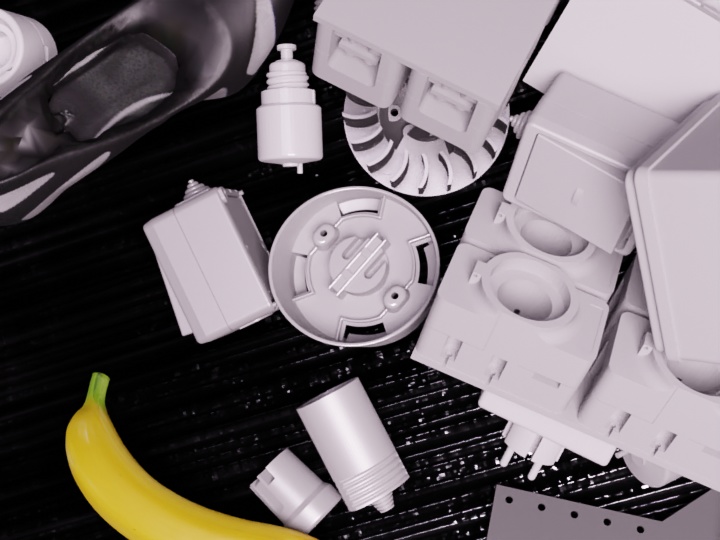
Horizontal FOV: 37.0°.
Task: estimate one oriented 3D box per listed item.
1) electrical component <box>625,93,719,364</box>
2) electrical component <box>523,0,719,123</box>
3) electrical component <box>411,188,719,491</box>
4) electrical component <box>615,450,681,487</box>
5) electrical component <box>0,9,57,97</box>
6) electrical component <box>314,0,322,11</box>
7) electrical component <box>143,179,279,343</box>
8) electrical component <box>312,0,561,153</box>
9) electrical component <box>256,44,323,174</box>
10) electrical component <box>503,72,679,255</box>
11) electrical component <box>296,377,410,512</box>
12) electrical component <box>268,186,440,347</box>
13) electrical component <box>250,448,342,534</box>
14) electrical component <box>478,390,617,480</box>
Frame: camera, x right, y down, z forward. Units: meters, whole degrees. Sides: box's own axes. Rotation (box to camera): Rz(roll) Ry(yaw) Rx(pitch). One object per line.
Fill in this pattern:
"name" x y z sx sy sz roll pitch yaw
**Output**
"electrical component" 0.191 -0.023 0.551 0.056 0.109 0.108 5 121 41
"electrical component" 0.185 -0.115 0.613 0.150 0.061 0.089 33 130 5
"electrical component" 0.137 0.032 0.608 0.186 0.105 0.060 23 135 5
"electrical component" 0.191 0.099 0.638 0.078 0.040 0.040 -19 90 -25
"electrical component" -0.227 -0.137 0.681 0.055 0.047 0.055 0 92 7
"electrical component" -0.010 -0.169 0.656 0.048 0.048 0.062 8 99 6
"electrical component" -0.092 -0.008 0.663 0.061 0.062 0.096 -26 89 7
"electrical component" 0.062 -0.168 0.605 0.105 0.060 0.186 27 66 5
"electrical component" -0.044 -0.099 0.664 0.040 0.040 0.078 -2 92 7
"electrical component" 0.123 -0.060 0.600 0.096 0.061 0.061 27 51 12
"electrical component" -0.002 0.112 0.666 0.043 0.043 0.081 -28 89 7
"electrical component" 0.000 0.000 0.647 0.099 0.064 0.099 -2 79 10
"electrical component" -0.041 0.140 0.674 0.046 0.040 0.040 44 96 9
"electrical component" 0.111 0.092 0.651 0.083 0.047 0.075 25 108 5
